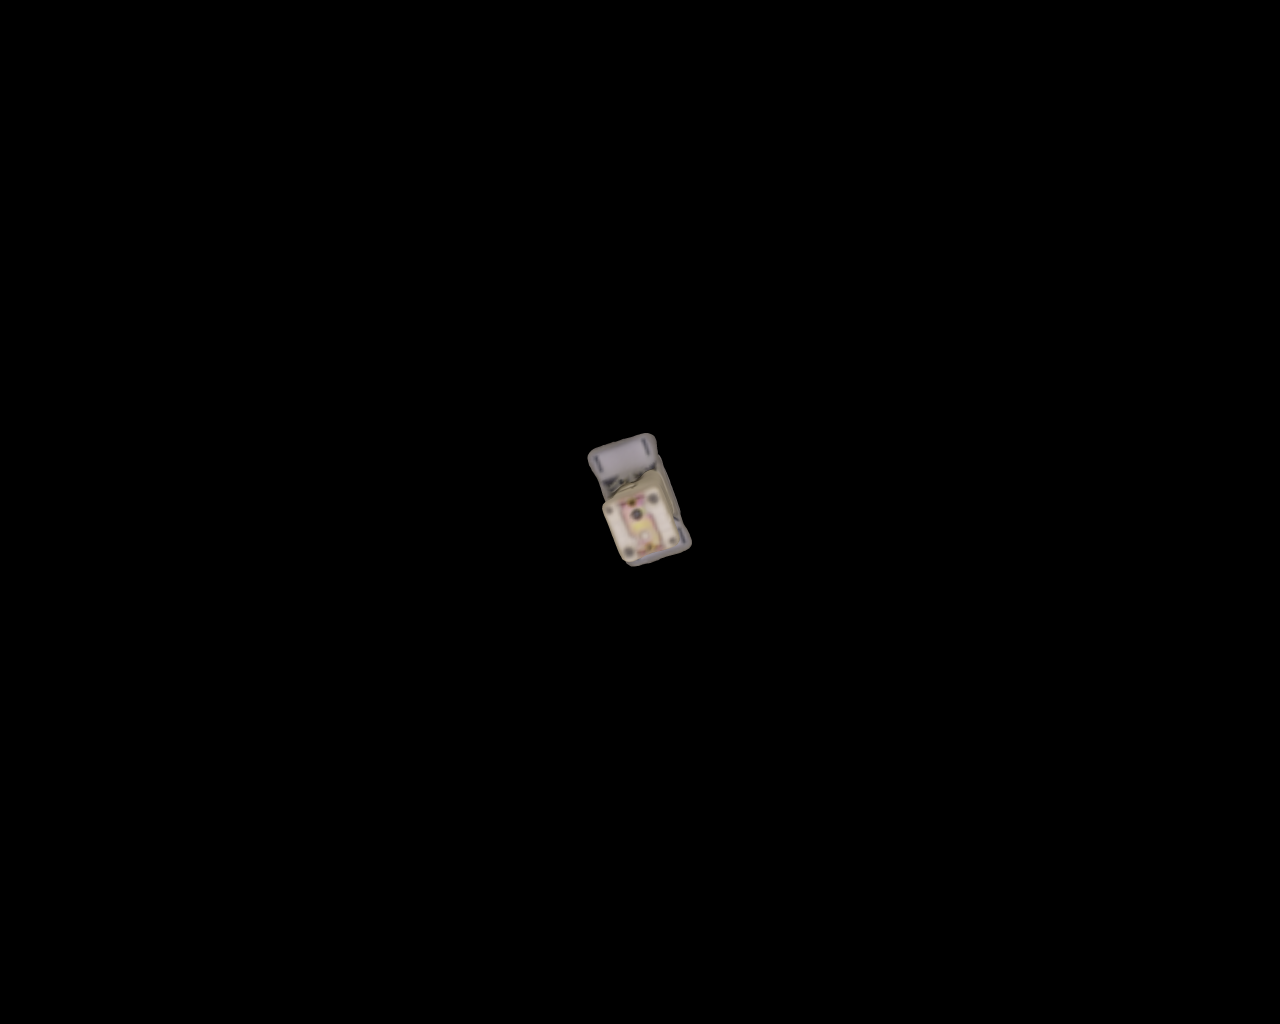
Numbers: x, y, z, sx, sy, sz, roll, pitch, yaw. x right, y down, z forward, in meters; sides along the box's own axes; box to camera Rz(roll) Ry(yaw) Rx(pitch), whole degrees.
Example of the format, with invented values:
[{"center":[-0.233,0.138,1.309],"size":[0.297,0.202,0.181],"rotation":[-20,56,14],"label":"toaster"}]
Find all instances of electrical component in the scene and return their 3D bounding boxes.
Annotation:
[{"center":[0.001,-0.003,0.650],"size":[0.042,0.081,0.064],"rotation":[-19,20,7],"label":"electrical component"}]
